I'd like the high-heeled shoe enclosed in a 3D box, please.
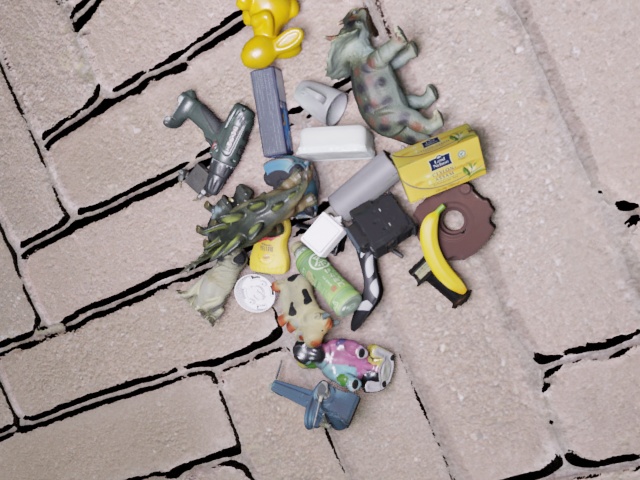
[{"bbox_3d":[0.088,0.079,1.238,0.145,0.086,0.248,32,101,14],"label":"high-heeled shoe"}]

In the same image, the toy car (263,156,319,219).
[{"bbox_3d":[-0.049,-0.132,1.234,0.109,0.103,0.161,-5,122,42],"label":"toy car"}]

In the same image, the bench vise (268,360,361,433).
[{"bbox_3d":[-0.023,0.376,1.266,0.241,0.223,0.129,14,71,24],"label":"bench vise"}]

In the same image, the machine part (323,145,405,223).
[{"bbox_3d":[0.104,-0.119,1.203,0.243,0.079,0.079,-39,85,18],"label":"machine part"}]

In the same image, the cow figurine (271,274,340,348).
[{"bbox_3d":[-0.034,0.163,1.252,0.127,0.085,0.195,-29,50,14],"label":"cow figurine"}]

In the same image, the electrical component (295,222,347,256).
[{"bbox_3d":[-0.003,-0.004,1.257,0.119,0.075,0.047,14,102,12],"label":"electrical component"}]

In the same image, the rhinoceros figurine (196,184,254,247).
[{"bbox_3d":[-0.226,-0.054,1.308,0.190,0.112,0.073,-55,50,30],"label":"rhinoceros figurine"}]

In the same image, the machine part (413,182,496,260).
[{"bbox_3d":[0.290,-0.041,1.165,0.180,0.056,0.179,3,101,18],"label":"machine part"}]

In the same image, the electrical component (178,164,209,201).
[{"bbox_3d":[-0.308,-0.146,1.352,0.078,0.045,0.102,-44,84,20],"label":"electrical component"}]

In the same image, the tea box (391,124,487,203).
[{"bbox_3d":[0.245,-0.157,1.108,0.170,0.068,0.098,-22,128,10],"label":"tea box"}]

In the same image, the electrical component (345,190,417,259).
[{"bbox_3d":[0.126,-0.028,1.165,0.134,0.058,0.115,-31,62,-5],"label":"electrical component"}]

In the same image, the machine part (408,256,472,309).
[{"bbox_3d":[0.269,0.092,1.197,0.139,0.039,0.084,40,115,8],"label":"machine part"}]

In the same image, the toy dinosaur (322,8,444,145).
[{"bbox_3d":[0.140,-0.305,1.143,0.192,0.131,0.404,-20,100,28],"label":"toy dinosaur"}]

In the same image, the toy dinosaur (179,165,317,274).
[{"bbox_3d":[-0.161,-0.033,1.172,0.471,0.198,0.105,-37,85,45],"label":"toy dinosaur"}]

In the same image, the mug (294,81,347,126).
[{"bbox_3d":[-0.010,-0.313,1.200,0.107,0.109,0.080,32,104,23],"label":"mug"}]

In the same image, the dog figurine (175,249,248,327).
[{"bbox_3d":[-0.248,0.110,1.357,0.121,0.172,0.190,43,75,4],"label":"dog figurine"}]

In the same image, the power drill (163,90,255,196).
[{"bbox_3d":[-0.277,-0.250,1.303,0.207,0.086,0.232,37,102,15],"label":"power drill"}]

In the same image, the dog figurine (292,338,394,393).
[{"bbox_3d":[0.042,0.280,1.274,0.219,0.191,0.108,6,82,47],"label":"dog figurine"}]

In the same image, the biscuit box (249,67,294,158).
[{"bbox_3d":[-0.111,-0.294,1.257,0.063,0.059,0.202,-6,96,18],"label":"biscuit box"}]

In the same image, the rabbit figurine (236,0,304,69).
[{"bbox_3d":[-0.118,-0.460,1.206,0.162,0.122,0.173,16,83,-7],"label":"rabbit figurine"}]
